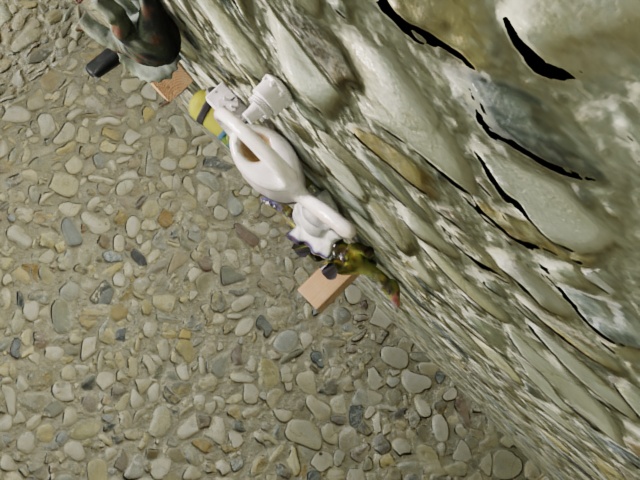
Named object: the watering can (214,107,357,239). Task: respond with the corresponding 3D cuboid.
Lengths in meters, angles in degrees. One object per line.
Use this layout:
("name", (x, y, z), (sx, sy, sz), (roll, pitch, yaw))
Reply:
("watering can", (-0.066, -0.113, 0.961), (0.349, 0.104, 0.223), (45, -2, 8))

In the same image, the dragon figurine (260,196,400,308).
("dragon figurine", (0.042, 0.023, 1.291), (0.414, 0.122, 0.241), (40, 4, 22))

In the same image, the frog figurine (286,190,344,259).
("frog figurine", (0.003, -0.055, 1.093), (0.124, 0.155, 0.139), (-22, 53, -33))
